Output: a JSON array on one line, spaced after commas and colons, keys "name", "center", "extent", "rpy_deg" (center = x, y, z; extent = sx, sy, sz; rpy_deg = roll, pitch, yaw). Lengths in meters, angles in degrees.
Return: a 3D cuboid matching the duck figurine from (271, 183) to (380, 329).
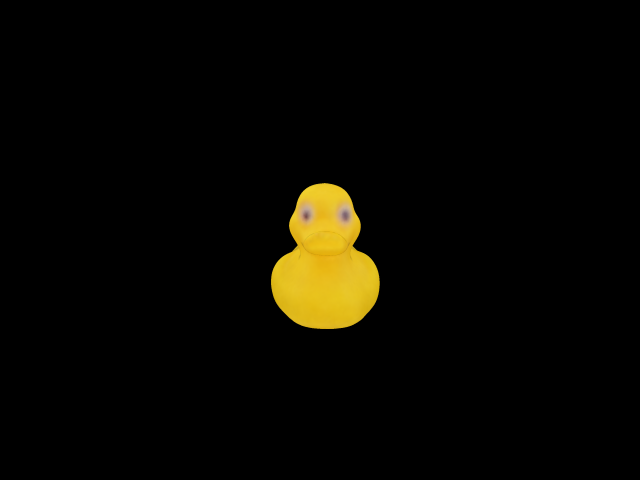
[{"name": "duck figurine", "center": [0.004, 0.001, 0.400], "extent": [0.077, 0.086, 0.104], "rpy_deg": [0, 21, 0]}]
